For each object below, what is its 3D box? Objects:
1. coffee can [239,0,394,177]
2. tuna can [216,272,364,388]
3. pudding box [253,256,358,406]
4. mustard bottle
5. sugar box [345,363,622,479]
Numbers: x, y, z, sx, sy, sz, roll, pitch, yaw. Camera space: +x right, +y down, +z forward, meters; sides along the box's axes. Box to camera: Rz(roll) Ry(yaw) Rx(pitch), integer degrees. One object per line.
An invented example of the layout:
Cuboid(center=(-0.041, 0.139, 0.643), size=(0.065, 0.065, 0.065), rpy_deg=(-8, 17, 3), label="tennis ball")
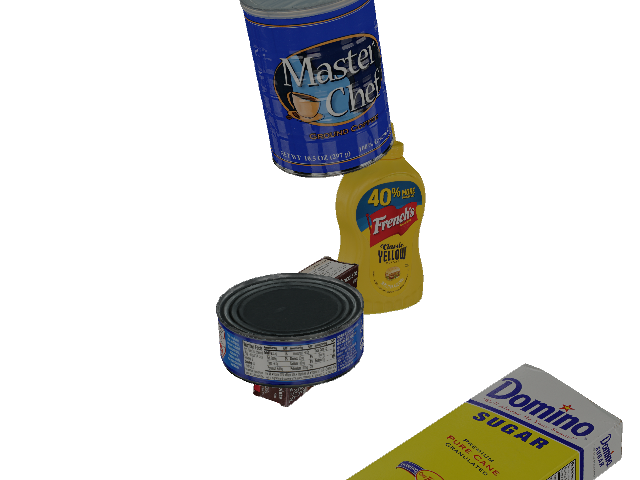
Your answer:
Cuboid(center=(-0.001, -0.136, 0.846), size=(0.103, 0.140, 0.103), rpy_deg=(-8, 32, 5), label="coffee can")
Cuboid(center=(-0.017, 0.051, 0.621), size=(0.086, 0.034, 0.086), rpy_deg=(-2, 23, 1), label="tuna can")
Cuboid(center=(-0.011, 0.073, 0.885), size=(0.039, 0.090, 0.113), rpy_deg=(15, 24, 24), label="pudding box")
Cuboid(center=(0.061, -0.025, 1.081), size=(0.096, 0.192, 0.058), rpy_deg=(-7, 17, -27), label="mustard bottle")
Cuboid(center=(0.114, 0.157, 0.733), size=(0.176, 0.048, 0.093), rpy_deg=(-30, 39, -25), label="sugar box")
